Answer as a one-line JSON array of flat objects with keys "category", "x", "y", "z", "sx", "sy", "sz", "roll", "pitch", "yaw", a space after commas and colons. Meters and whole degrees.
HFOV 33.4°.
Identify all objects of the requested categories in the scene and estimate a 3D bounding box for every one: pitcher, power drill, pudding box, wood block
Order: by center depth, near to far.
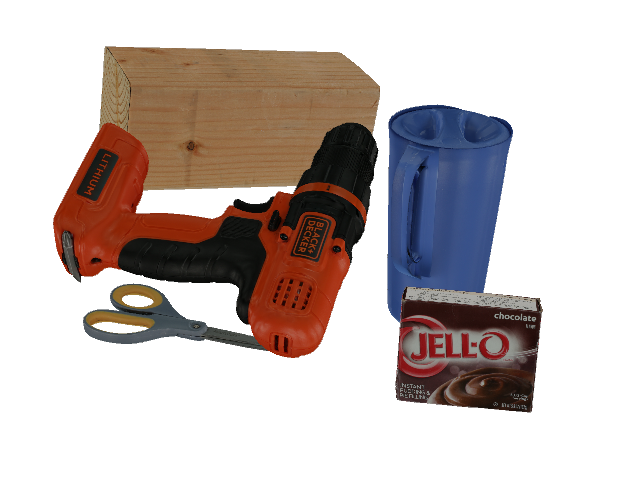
[{"category": "power drill", "x": -0.064, "y": -0.022, "z": 0.699, "sx": 0.188, "sy": 0.184, "sz": 0.057, "roll": 12, "pitch": -39, "yaw": 10}, {"category": "pudding box", "x": 0.120, "y": 0.088, "z": 0.868, "sx": 0.113, "sy": 0.090, "sz": 0.039, "roll": 3, "pitch": 20, "yaw": 6}, {"category": "wood block", "x": -0.067, "y": -0.100, "z": 0.870, "sx": 0.205, "sy": 0.091, "sz": 0.090, "roll": -3, "pitch": 29, "yaw": -24}, {"category": "pitcher", "x": 0.130, "y": -0.018, "z": 1.188, "sx": 0.149, "sy": 0.243, "sz": 0.145, "roll": -5, "pitch": 27, "yaw": -13}]

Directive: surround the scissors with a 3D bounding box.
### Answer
[{"category": "scissors", "x": -0.127, "y": 0.076, "z": 1.037, "sx": 0.201, "sy": 0.016, "sz": 0.096, "roll": 2, "pitch": 32, "yaw": -3}]
